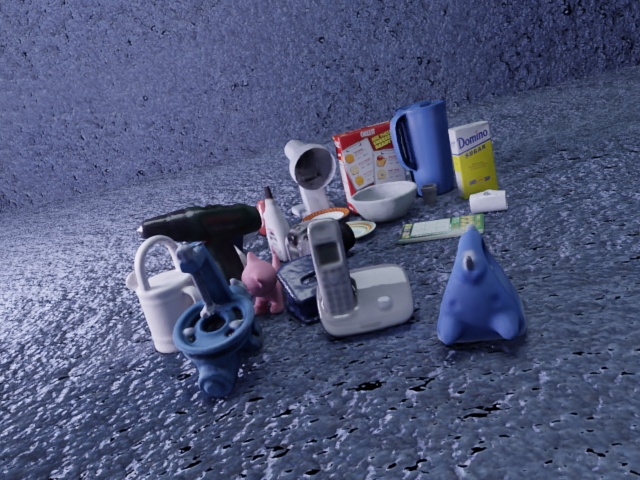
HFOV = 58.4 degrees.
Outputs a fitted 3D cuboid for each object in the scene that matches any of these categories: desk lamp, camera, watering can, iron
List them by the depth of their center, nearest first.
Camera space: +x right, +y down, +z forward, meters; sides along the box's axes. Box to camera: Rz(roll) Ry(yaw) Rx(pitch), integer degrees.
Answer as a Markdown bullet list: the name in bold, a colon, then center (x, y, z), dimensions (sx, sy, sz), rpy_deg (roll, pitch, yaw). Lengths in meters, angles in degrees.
- **iron**: center (0.224, 0.047, 0.828), dimensions (0.118, 0.141, 0.258), rpy_deg (-8, 18, 17)
- **watering can**: center (-0.269, 0.087, 0.988), dimensions (0.172, 0.194, 0.101), rpy_deg (-8, 18, 18)
- **camera**: center (0.011, 0.004, 1.192), dimensions (0.137, 0.101, 0.142), rpy_deg (-23, 19, -27)
- **desk lamp**: center (-0.033, -0.168, 1.572), dimensions (0.118, 0.214, 0.202), rpy_deg (-19, 18, -16)

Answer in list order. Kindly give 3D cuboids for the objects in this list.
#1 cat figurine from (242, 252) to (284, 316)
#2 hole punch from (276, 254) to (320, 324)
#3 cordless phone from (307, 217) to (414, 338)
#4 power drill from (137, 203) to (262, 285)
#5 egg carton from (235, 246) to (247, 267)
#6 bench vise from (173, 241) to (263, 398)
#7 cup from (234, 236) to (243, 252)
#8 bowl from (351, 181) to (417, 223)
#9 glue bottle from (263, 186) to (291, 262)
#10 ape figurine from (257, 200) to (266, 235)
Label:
- **cat figurine**: center (-0.097, 0.070, 1.039), dimensions (0.067, 0.118, 0.128), rpy_deg (-6, 19, 24)
- **hole punch**: center (-0.008, 0.079, 0.988), dimensions (0.109, 0.091, 0.100), rpy_deg (-21, 19, -22)
- **cordless phone**: center (0.059, 0.049, 0.873), dimensions (0.147, 0.185, 0.094), rpy_deg (-13, 17, 2)
- **power drill**: center (-0.210, 0.029, 1.102), dimensions (0.230, 0.209, 0.075), rpy_deg (-22, 19, -23)
- **egg carton**: center (-0.210, 0.061, 1.236), dimensions (0.107, 0.069, 0.150), rpy_deg (-20, 18, -18)
- **bench vise**: center (-0.162, 0.093, 0.846), dimensions (0.121, 0.220, 0.207), rpy_deg (-16, 18, -7)
- **cup**: center (-0.235, 0.002, 1.396), dimensions (0.117, 0.095, 0.092), rpy_deg (-5, 19, 25)
- **bowl**: center (0.162, -0.087, 1.404), dimensions (0.167, 0.075, 0.167), rpy_deg (-12, 17, 4)
- **glue bottle**: center (-0.099, -0.038, 1.286), dimensions (0.037, 0.173, 0.077), rpy_deg (-24, 20, -30)
- **ape figurine**: center (-0.143, -0.064, 1.538), dimensions (0.077, 0.092, 0.076), rpy_deg (-2, 21, 33)
